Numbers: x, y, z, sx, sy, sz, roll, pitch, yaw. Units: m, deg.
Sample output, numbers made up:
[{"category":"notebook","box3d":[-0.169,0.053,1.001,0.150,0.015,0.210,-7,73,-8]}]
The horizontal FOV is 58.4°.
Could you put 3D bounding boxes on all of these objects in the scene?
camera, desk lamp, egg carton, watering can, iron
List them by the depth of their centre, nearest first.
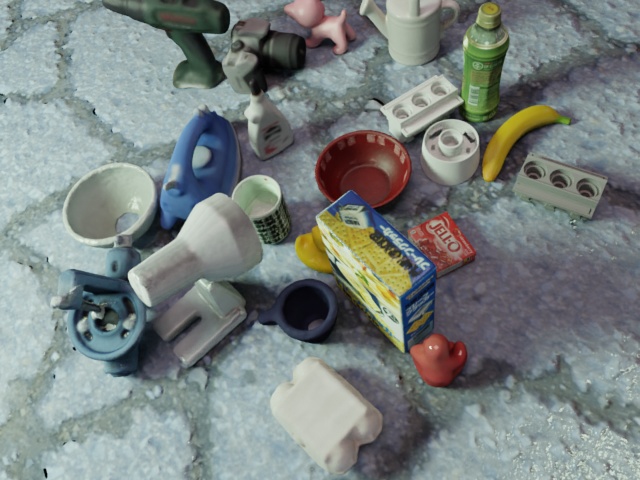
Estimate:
[{"category":"egg carton","box3d":[0.006,0.238,0.783,0.150,0.069,0.107,37,73,25]},{"category":"desk lamp","box3d":[-0.172,0.058,0.829,0.203,0.214,0.117,-43,63,-14]},{"category":"iron","box3d":[-0.209,-0.147,0.990,0.118,0.142,0.258,3,62,12]},{"category":"watering can","box3d":[0.164,-0.423,1.048,0.173,0.194,0.101,-18,60,-1]},{"category":"camera","box3d":[-0.105,-0.367,1.117,0.136,0.101,0.143,10,64,15]}]

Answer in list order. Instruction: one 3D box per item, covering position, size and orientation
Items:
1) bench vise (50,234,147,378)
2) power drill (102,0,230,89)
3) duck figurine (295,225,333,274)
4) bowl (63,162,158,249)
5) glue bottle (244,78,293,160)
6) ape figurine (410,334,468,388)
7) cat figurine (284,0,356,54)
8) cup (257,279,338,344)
[{"category":"bench vise","box3d":[-0.326,0.078,0.841,0.121,0.220,0.207,-20,60,-1]},{"category":"power drill","box3d":[-0.272,-0.389,1.095,0.229,0.209,0.075,3,62,11]},{"category":"duck figurine","box3d":[0.008,0.003,0.902,0.104,0.086,0.077,6,63,13]},{"category":"bowl","box3d":[-0.352,-0.048,0.998,0.167,0.075,0.167,-4,61,7]},{"category":"glue bottle","box3d":[-0.096,-0.213,0.989,0.078,0.173,0.037,-37,62,-11]},{"category":"ape figurine","box3d":[0.162,0.158,0.788,0.077,0.092,0.076,13,65,17]},{"category":"cat figurine","box3d":[0.000,-0.440,1.129,0.127,0.118,0.067,17,66,18]},{"category":"cup","box3d":[-0.026,0.118,0.840,0.117,0.095,0.091,-12,60,3]}]
